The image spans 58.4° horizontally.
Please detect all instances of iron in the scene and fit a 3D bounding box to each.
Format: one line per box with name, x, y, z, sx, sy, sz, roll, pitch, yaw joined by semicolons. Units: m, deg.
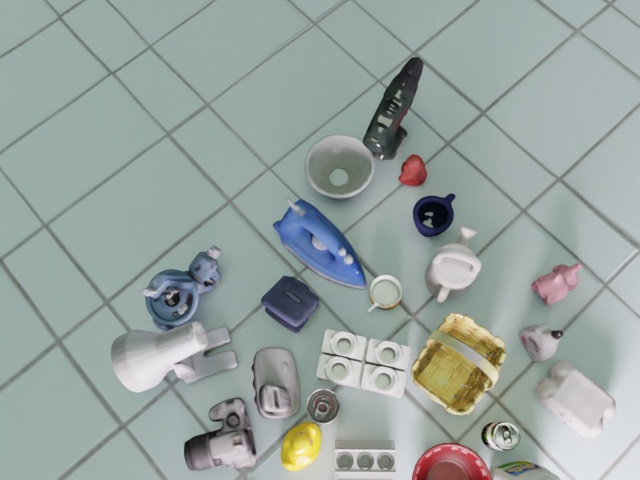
iron;0.012;0.005;1.280;0.258;0.141;0.119;41;77;14

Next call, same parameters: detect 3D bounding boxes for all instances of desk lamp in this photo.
desk lamp;-0.293;0.229;1.171;0.203;0.213;0.118;-19;71;-5

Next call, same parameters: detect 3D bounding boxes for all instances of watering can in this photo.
watering can;0.288;0.051;1.231;0.101;0.194;0.173;1;71;2

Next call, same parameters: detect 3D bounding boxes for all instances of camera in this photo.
camera;-0.209;0.406;1.168;0.137;0.101;0.143;-15;71;-4

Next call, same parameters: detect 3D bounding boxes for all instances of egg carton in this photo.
egg carton;0.533;0.332;1.195;0.150;0.069;0.107;40;76;13

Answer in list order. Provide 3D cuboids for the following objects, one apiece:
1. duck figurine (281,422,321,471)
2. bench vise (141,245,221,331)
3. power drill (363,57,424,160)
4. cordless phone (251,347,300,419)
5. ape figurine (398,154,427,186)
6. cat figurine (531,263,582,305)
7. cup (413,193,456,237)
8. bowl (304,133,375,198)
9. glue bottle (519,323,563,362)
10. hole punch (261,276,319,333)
duck figurine;-0.040;0.421;1.168;0.077;0.086;0.105;34;75;12
bench vise;-0.304;0.084;1.218;0.121;0.220;0.207;19;73;8
power drill;0.170;-0.286;1.341;0.075;0.208;0.230;26;74;10
cordless phone;-0.096;0.286;1.163;0.094;0.185;0.147;-11;71;-2
ape figurine;0.221;-0.171;1.362;0.078;0.092;0.076;-40;75;-11
cat figurine;0.520;0.093;1.251;0.128;0.118;0.067;-35;74;-10
cup;0.263;-0.054;1.319;0.091;0.095;0.118;43;77;14
bowl;0.047;-0.166;1.373;0.167;0.075;0.167;0;71;1
glue bottle;0.465;0.206;1.185;0.037;0.173;0.078;-27;72;-7
hole punch;-0.065;0.135;1.264;0.108;0.091;0.101;33;75;12
